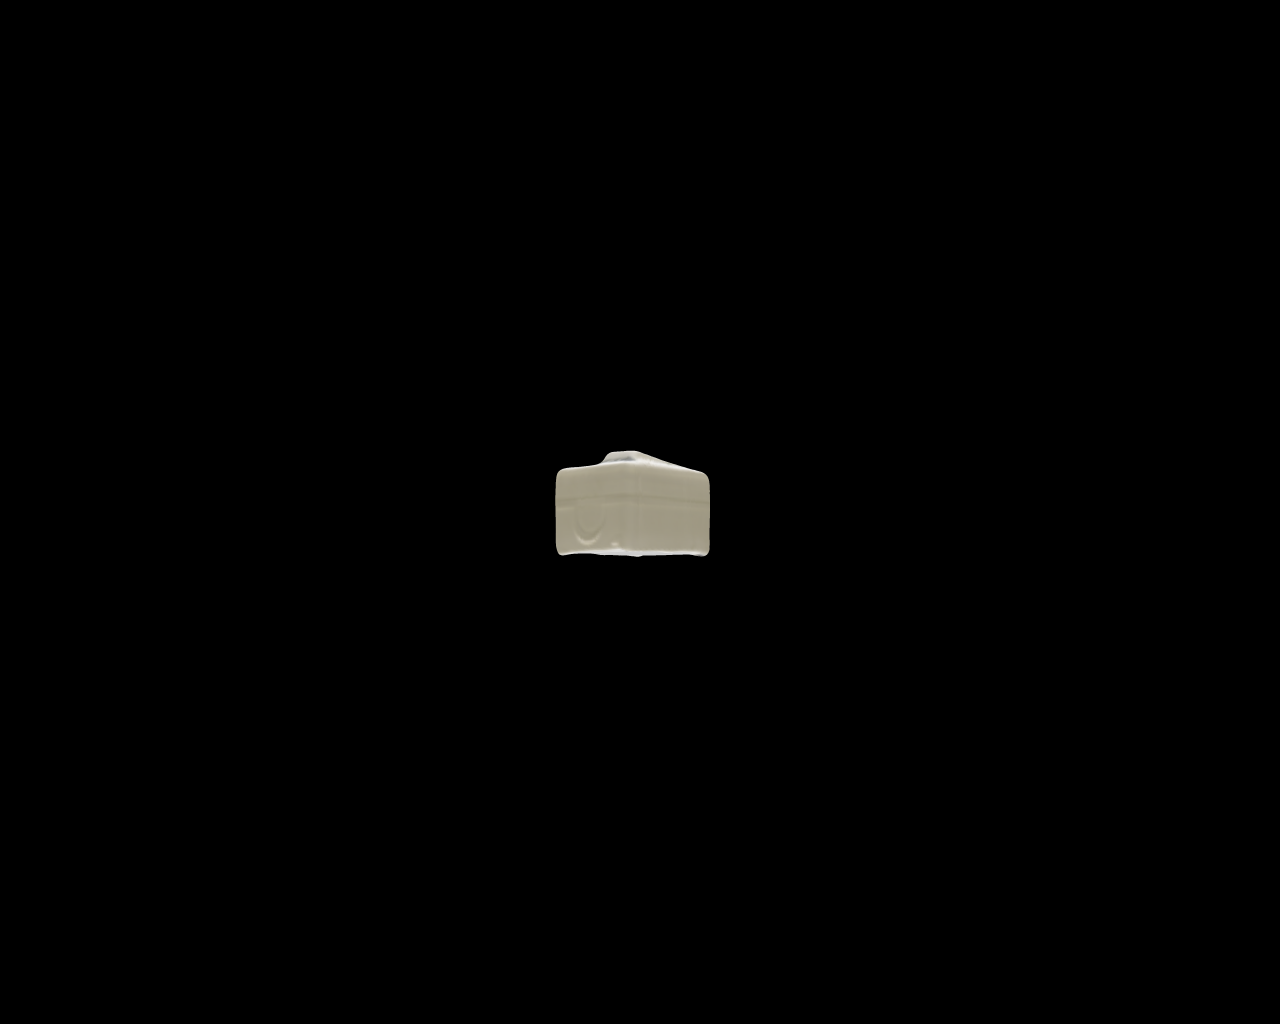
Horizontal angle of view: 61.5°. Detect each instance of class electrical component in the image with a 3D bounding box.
[{"bbox_3d":[0.001,-0.003,0.650,0.061,0.061,0.096,-4,-6,39],"label":"electrical component"}]
